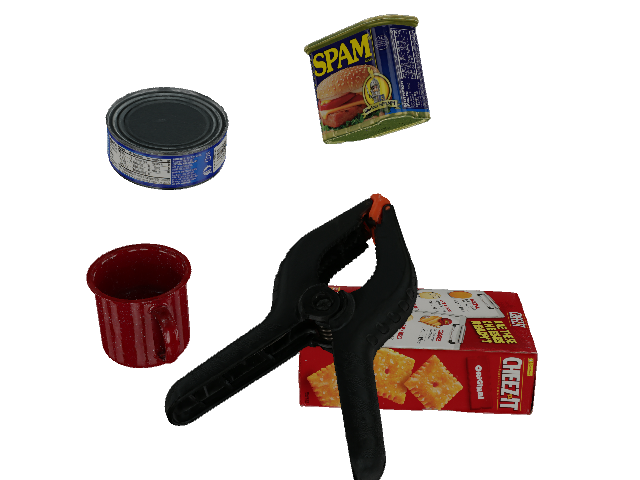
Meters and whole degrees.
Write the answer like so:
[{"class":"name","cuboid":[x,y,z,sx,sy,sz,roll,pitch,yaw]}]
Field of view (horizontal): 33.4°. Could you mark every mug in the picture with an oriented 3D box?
[{"class":"mug","cuboid":[-0.155,0.067,0.962,0.093,0.081,0.117,-19,38,-27]}]

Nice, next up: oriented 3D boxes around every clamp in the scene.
[{"class":"clamp","cuboid":[0.010,0.051,0.566,0.120,0.171,0.039,26,-26,20]}]

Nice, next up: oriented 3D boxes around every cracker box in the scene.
[{"class":"cracker box","cuboid":[0.091,0.104,1.036,0.214,0.072,0.164,2,17,4]}]

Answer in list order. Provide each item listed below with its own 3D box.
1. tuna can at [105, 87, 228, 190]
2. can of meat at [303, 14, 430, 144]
[{"class":"tuna can","cuboid":[-0.109,-0.073,0.760,0.086,0.034,0.086,4,38,-4]},{"class":"can of meat","cuboid":[0.039,-0.131,0.884,0.057,0.084,0.102,-6,-4,-43]}]
